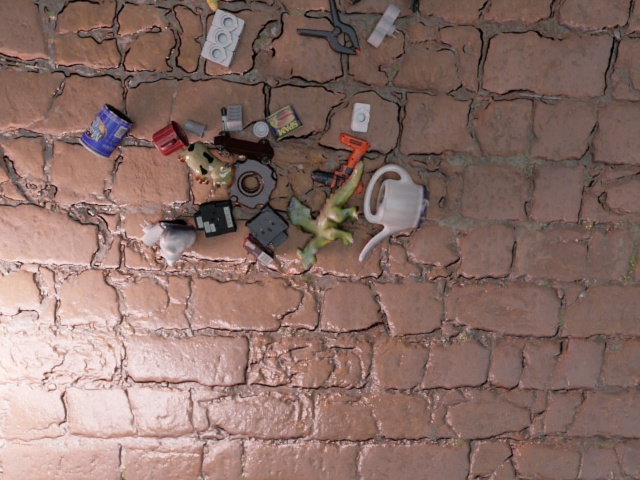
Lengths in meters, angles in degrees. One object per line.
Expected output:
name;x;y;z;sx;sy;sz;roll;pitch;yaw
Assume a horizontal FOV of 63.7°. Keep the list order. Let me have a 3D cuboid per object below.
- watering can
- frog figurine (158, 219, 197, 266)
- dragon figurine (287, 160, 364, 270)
watering can;0.252;-0.082;1.754;0.224;0.344;0.105;8;11;-7
frog figurine;-0.474;0.017;1.704;0.123;0.158;0.138;10;12;11
dragon figurine;0.005;-0.087;1.729;0.243;0.404;0.124;9;19;2
